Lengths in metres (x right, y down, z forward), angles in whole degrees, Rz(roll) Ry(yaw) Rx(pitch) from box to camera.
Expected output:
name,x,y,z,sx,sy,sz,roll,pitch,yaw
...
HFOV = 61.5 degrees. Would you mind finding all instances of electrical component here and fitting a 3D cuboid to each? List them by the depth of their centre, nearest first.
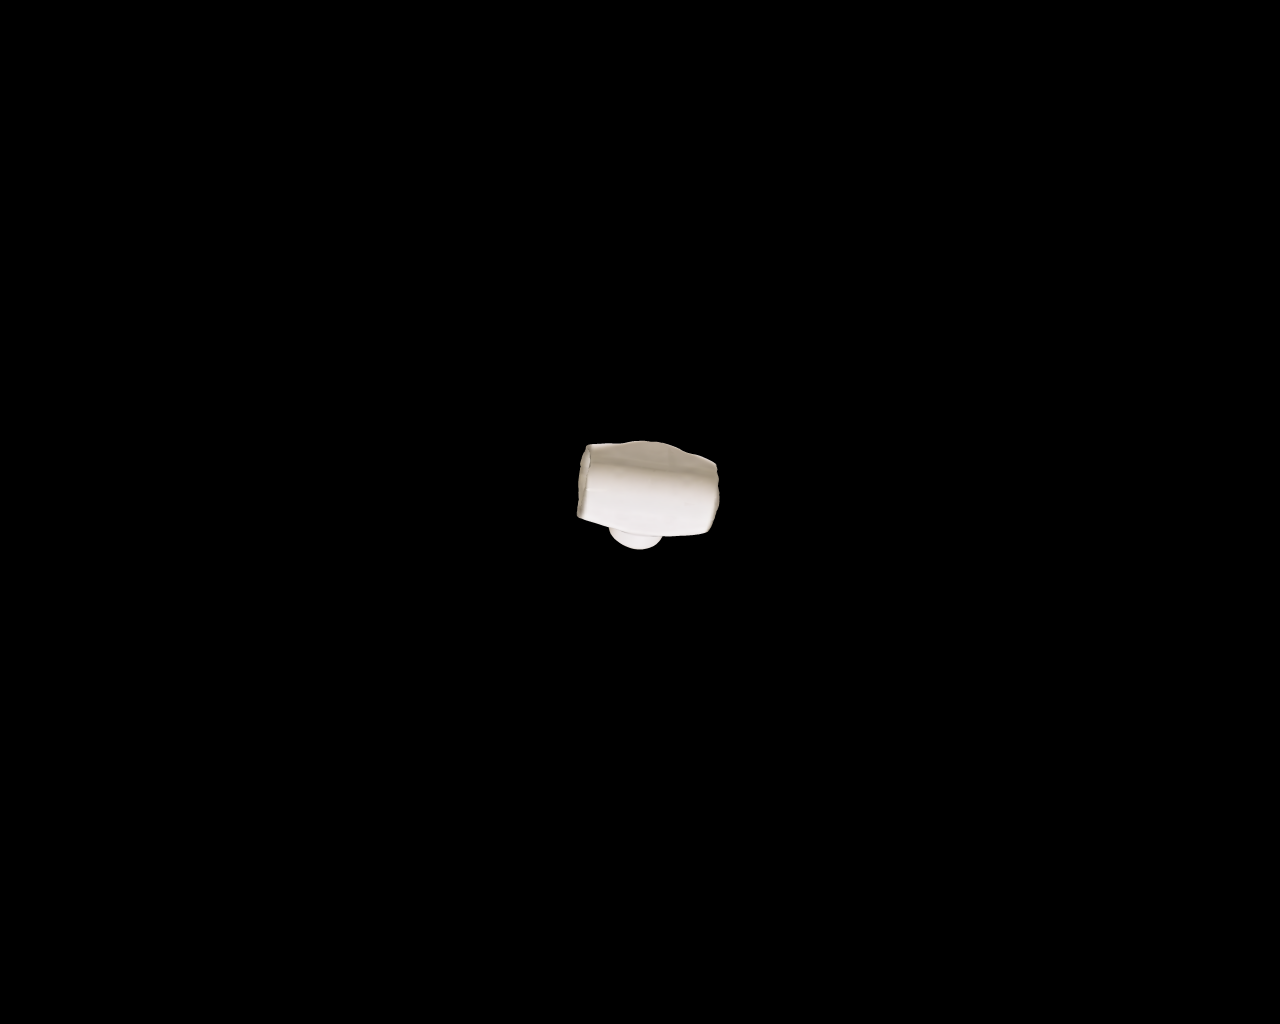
name,x,y,z,sx,sy,sz,roll,pitch,yaw
electrical component,0.001,-0.003,0.650,0.077,0.044,0.079,7,-39,-9
